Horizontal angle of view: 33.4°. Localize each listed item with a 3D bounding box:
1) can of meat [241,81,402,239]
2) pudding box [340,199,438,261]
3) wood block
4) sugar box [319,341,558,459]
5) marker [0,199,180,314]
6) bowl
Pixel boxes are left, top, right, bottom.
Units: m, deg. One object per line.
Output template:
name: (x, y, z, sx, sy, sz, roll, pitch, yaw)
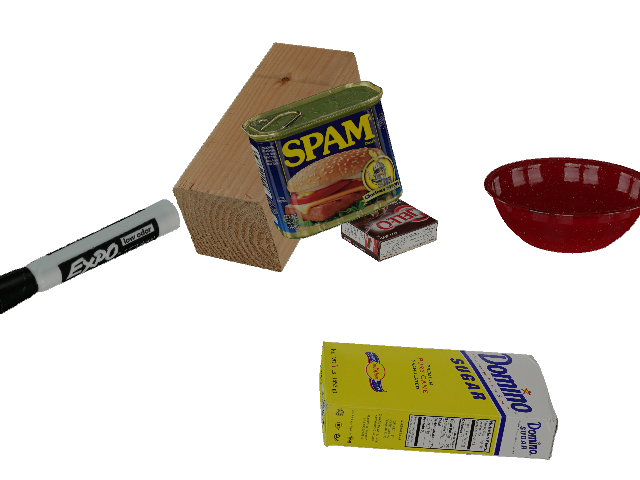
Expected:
can of meat: (0.004, -0.058, 0.776, 0.102, 0.084, 0.057, -21, 23, -11)
pudding box: (0.099, -0.017, 1.541, 0.113, 0.039, 0.090, -21, 35, -31)
wood block: (-0.040, -0.082, 0.986, 0.091, 0.205, 0.090, 12, -39, 24)
sugar box: (0.088, 0.123, 0.836, 0.176, 0.048, 0.093, 1, 27, -2)
marker: (-0.130, 0.008, 0.583, 0.120, 0.020, 0.020, -28, 17, -34)
bowl: (0.239, -0.030, 1.034, 0.162, 0.055, 0.162, -2, 23, 1)
